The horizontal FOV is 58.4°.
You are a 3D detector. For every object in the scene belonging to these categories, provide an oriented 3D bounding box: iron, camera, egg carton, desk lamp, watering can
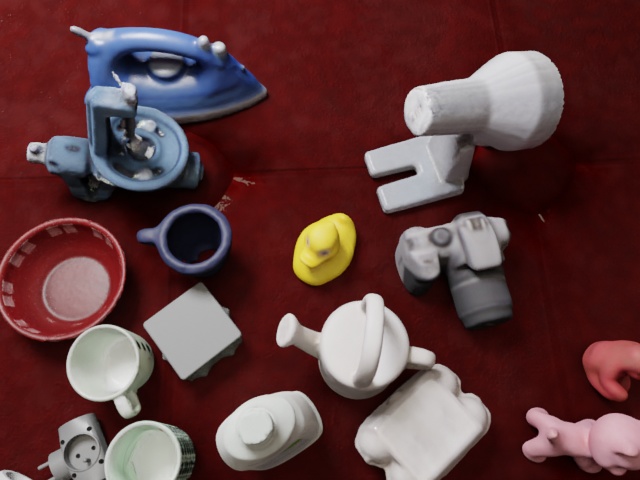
[{"bbox_3d":[-0.207,-0.247,0.802,0.258,0.141,0.118,0,70,-1],"label":"iron"},{"bbox_3d":[0.182,0.043,0.725,0.143,0.101,0.137,-11,70,-5],"label":"camera"},{"bbox_3d":[0.120,0.223,0.674,0.150,0.069,0.107,-41,75,-14],"label":"egg carton"},{"bbox_3d":[0.175,-0.136,0.730,0.203,0.213,0.118,-17,71,-7],"label":"desk lamp"},{"bbox_3d":[0.041,0.121,0.644,0.173,0.194,0.101,-11,70,-5],"label":"watering can"}]

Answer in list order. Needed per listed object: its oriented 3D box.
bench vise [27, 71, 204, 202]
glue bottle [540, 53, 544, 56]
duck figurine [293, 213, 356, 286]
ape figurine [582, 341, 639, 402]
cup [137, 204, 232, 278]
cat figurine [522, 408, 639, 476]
[{"bbox_3d":[-0.263,-0.112,0.709,0.207,0.220,0.121,-19,71,-8],"label":"bench vise"},{"bbox_3d":[0.264,-0.193,0.775,0.078,0.173,0.037,-32,73,-12],"label":"glue bottle"},{"bbox_3d":[0.007,0.003,0.744,0.077,0.086,0.105,34,73,11],"label":"duck figurine"},{"bbox_3d":[0.369,0.152,0.693,0.078,0.092,0.076,-37,74,-13],"label":"ape figurine"},{"bbox_3d":[-0.166,0.011,0.733,0.117,0.095,0.091,3,70,0],"label":"cup"},{"bbox_3d":[0.311,0.228,0.650,0.127,0.118,0.067,8,70,2],"label":"cat figurine"}]
